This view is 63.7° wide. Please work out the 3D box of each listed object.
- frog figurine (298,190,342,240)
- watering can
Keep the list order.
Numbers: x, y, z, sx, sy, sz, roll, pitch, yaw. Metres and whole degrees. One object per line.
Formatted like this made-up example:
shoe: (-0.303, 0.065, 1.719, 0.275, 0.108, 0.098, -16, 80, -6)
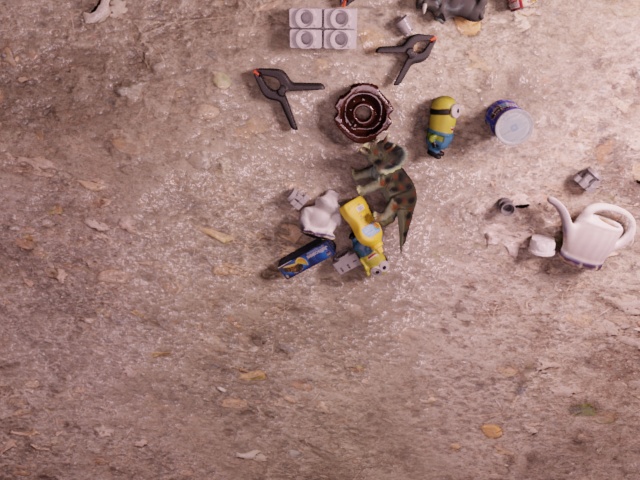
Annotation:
frog figurine: (0.005, -0.084, 1.674, 0.137, 0.121, 0.161, 11, 79, 9)
watering can: (0.811, -0.020, 1.596, 0.347, 0.106, 0.220, 11, 115, -14)
